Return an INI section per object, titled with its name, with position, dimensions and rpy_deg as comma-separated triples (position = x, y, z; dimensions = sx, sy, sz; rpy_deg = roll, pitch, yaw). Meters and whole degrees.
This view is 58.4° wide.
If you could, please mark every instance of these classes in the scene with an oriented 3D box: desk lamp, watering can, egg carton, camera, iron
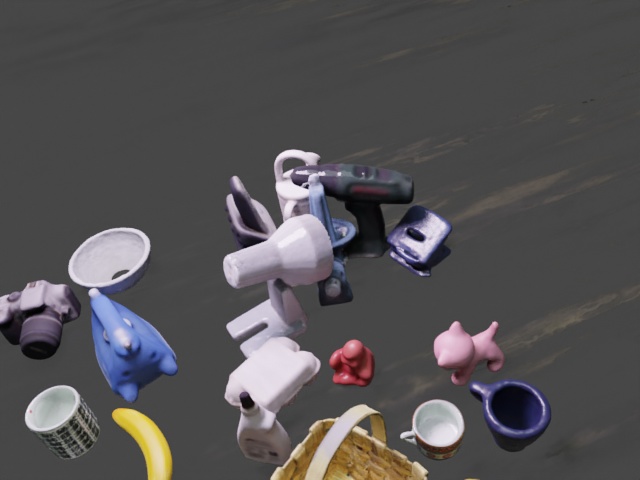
[desk lamp]
position = -0.075, 0.077, 0.992
dimensions = 0.203, 0.214, 0.117
rpy_deg = -30, 47, -19
[watering can]
position = -0.040, -0.112, 1.194
dimensions = 0.101, 0.194, 0.172
rpy_deg = -9, 44, 2
[egg carton]
position = -0.077, 0.230, 0.940
dimensions = 0.107, 0.069, 0.150
rpy_deg = 28, 55, 33
[camera]
position = -0.542, 0.153, 1.080
dimensions = 0.143, 0.101, 0.136
rpy_deg = -14, 44, -4
[iron]
position = -0.360, 0.158, 1.013
dimensions = 0.119, 0.142, 0.257
rpy_deg = -33, 48, -22

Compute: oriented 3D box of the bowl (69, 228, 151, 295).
[bowl]
position = -0.420, 0.056, 1.178
dimensions = 0.167, 0.075, 0.167
rpy_deg = -5, 44, 5

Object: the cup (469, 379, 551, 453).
[cup]
position = 0.267, 0.258, 0.830
dimensions = 0.117, 0.095, 0.092
rpy_deg = 26, 54, 32

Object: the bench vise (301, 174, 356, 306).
[bench vise]
position = 0.021, -0.001, 1.050
dimensions = 0.121, 0.220, 0.207
rpy_deg = -22, 45, -12

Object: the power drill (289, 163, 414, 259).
[power drill]
position = 0.068, -0.060, 1.111
dimensions = 0.229, 0.209, 0.075
rpy_deg = -3, 44, 7

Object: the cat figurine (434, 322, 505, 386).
[cat figurine]
position = 0.232, 0.171, 0.910
dimensions = 0.128, 0.118, 0.067
rpy_deg = -22, 45, -12

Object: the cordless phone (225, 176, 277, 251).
[cordless phone]
position = -0.153, -0.074, 1.182
dimensions = 0.094, 0.185, 0.147
rpy_deg = -21, 45, -11

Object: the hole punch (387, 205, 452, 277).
[hole punch]
position = 0.193, 0.001, 1.111
dimensions = 0.101, 0.091, 0.108
rpy_deg = -36, 49, -25

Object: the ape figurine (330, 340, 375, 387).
[ape figurine]
position = 0.055, 0.196, 0.934
dimensions = 0.076, 0.092, 0.077
rpy_deg = -31, 47, -20

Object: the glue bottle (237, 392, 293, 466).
[glue bottle]
position = -0.089, 0.269, 0.827
dimensions = 0.078, 0.173, 0.037
rpy_deg = 5, 46, 16
